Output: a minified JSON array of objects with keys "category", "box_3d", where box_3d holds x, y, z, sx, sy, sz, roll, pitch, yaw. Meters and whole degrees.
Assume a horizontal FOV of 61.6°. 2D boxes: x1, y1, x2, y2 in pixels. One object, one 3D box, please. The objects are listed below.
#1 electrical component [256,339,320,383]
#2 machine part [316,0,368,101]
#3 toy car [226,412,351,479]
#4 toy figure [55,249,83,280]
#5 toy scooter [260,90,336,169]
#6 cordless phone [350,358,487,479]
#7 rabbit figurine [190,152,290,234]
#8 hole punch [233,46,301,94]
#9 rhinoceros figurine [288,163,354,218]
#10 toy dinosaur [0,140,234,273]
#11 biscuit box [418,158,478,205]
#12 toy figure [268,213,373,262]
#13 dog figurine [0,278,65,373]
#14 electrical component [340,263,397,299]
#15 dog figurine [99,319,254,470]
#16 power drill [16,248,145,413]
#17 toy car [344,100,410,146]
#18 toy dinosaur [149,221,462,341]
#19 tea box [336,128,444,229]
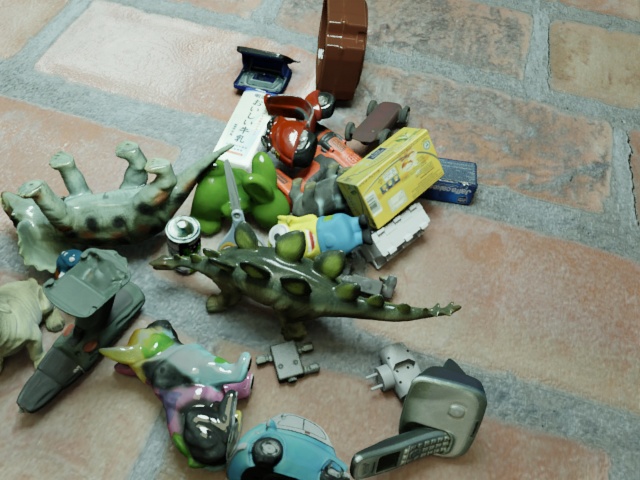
[{"category":"electrical component","box_3d":[-0.051,0.191,0.835,0.094,0.021,0.063,-11,58,-12]},{"category":"machine part","box_3d":[0.043,-0.411,1.135,0.087,0.201,0.201,4,56,-5]},{"category":"toy car","box_3d":[-0.038,0.288,0.726,0.162,0.109,0.103,15,39,-4]},{"category":"toy figure","box_3d":[-0.369,0.058,0.823,0.058,0.154,0.064,14,57,2]},{"category":"toy scooter","box_3d":[-0.058,-0.218,1.000,0.135,0.075,0.184,18,62,6]},{"category":"cordless phone","box_3d":[0.123,0.247,0.724,0.184,0.146,0.089,-11,38,-26]},{"category":"rabbit figurine","box_3d":[-0.128,-0.083,0.952,0.170,0.159,0.121,19,46,-9]},{"category":"hole punch","box_3d":[-0.122,-0.367,1.173,0.142,0.092,0.116,10,19,8]},{"category":"rhinoceros figurine","box_3d":[0.037,-0.079,0.966,0.190,0.112,0.073,-18,18,-25]},{"category":"toy dinosaur","box_3d":[-0.331,-0.049,0.875,0.405,0.192,0.131,-6,45,-5]},{"category":"biscuit box","box_3d":[0.199,-0.121,1.037,0.203,0.059,0.063,9,55,3]},{"category":"toy figure","box_3d":[-0.001,0.001,0.905,0.180,0.089,0.082,-11,64,11]},{"category":"dog figurine","box_3d":[-0.460,0.095,0.771,0.121,0.190,0.172,-15,57,-13]},{"category":"electrical component","box_3d":[0.076,0.069,0.901,0.102,0.078,0.045,14,81,13]},{"category":"dog figurine","box_3d":[-0.211,0.211,0.764,0.219,0.108,0.191,9,59,7]},{"category":"power drill","box_3d":[-0.334,0.121,0.755,0.086,0.207,0.232,30,48,9]},{"category":"toy car","box_3d":[0.117,-0.231,1.085,0.089,0.053,0.202,17,38,16]},{"category":"toy dinosaur","box_3d":[-0.037,0.072,0.811,0.472,0.198,0.105,11,60,5]},{"category":"tea box","box_3d":[0.124,-0.109,0.930,0.169,0.098,0.068,-38,29,-19]}]
